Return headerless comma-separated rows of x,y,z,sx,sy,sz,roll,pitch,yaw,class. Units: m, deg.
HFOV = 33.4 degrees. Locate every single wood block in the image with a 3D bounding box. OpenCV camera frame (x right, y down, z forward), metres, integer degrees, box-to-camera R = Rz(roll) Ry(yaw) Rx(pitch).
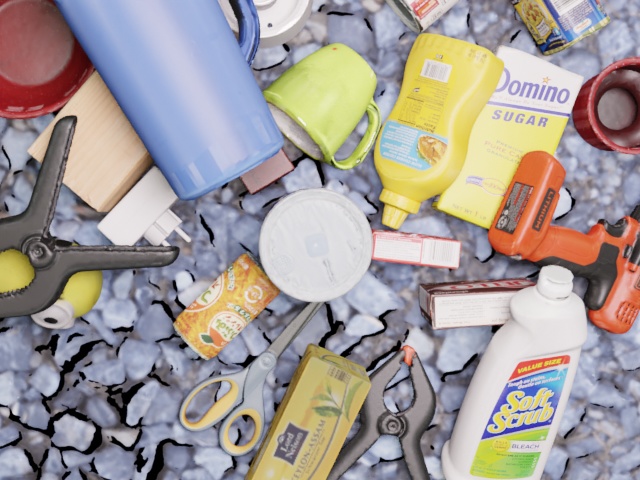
-0.174,-0.133,1.033,0.091,0.090,0.206,41,91,-3,wood block

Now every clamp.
0.082,0.196,1.085,0.120,0.039,0.171,21,92,-4,clamp
-0.245,0.012,0.982,0.210,0.036,0.164,-43,97,6,clamp

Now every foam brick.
-0.066,-0.090,1.059,0.053,0.051,0.078,-31,94,0,foam brick

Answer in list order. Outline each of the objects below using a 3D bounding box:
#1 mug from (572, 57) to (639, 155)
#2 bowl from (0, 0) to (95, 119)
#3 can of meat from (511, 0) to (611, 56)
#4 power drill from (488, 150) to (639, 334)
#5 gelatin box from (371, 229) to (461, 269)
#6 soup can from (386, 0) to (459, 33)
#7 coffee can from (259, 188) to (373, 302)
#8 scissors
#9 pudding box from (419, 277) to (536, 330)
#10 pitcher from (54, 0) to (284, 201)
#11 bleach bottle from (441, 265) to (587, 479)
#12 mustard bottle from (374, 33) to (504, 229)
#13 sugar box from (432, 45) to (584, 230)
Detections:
0.311,-0.127,1.056,0.117,0.081,0.093,10,92,-3,mug
-0.289,-0.197,1.042,0.162,0.055,0.162,0,93,-2,bowl
0.229,-0.231,1.039,0.057,0.102,0.084,-34,96,-2,can of meat
0.271,-0.017,1.048,0.187,0.057,0.184,24,90,-22,power drill
0.090,0.007,1.059,0.089,0.073,0.030,6,93,-2,gelatin box
0.116,-0.261,1.049,0.102,0.068,0.068,-40,94,1,soup can
-0.007,0.001,1.021,0.103,0.140,0.103,0,93,-3,coffee can
-0.049,0.143,1.089,0.202,0.016,0.096,-34,95,0,scissors
0.159,0.062,1.056,0.113,0.090,0.039,-6,94,-2,pudding box
-0.124,-0.166,0.933,0.149,0.145,0.243,-28,97,11,pitcher
0.188,0.133,1.016,0.102,0.068,0.251,4,123,-6,bleach bottle
0.104,-0.102,1.049,0.096,0.058,0.191,24,93,38,mustard bottle
0.188,-0.098,1.071,0.093,0.048,0.176,21,93,-3,sugar box
